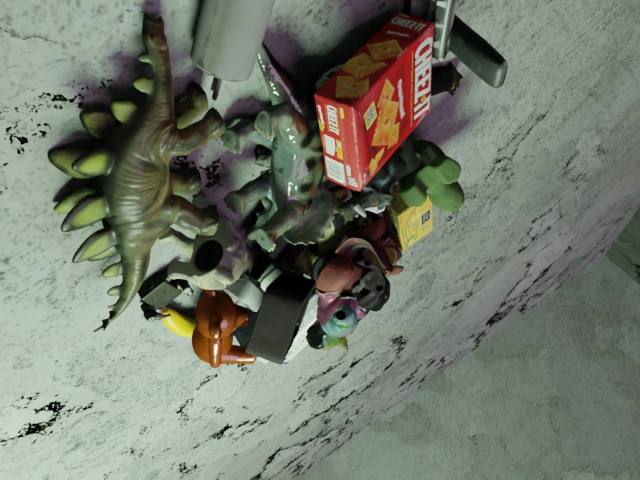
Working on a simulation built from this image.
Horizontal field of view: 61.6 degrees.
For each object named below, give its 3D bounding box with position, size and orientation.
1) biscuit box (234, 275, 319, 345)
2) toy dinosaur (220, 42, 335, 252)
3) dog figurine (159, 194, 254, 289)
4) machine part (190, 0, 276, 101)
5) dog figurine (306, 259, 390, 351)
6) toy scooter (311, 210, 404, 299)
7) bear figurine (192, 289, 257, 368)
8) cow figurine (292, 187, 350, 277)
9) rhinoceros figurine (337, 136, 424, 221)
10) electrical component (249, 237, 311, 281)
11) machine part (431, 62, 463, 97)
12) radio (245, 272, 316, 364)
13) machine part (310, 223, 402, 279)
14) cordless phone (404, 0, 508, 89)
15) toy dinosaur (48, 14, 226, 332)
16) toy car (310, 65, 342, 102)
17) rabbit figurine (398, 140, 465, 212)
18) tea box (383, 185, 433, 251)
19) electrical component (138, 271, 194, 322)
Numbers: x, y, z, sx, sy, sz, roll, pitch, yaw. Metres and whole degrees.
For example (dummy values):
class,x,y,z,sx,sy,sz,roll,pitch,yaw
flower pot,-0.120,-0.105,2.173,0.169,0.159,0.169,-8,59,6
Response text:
class,x,y,z,sx,sy,sz,roll,pitch,yaw
biscuit box,-0.092,0.162,1.162,0.203,0.063,0.059,-40,153,4
toy dinosaur,-0.044,-0.127,0.817,0.192,0.131,0.404,-35,148,-44
dog figurine,-0.147,0.038,0.870,0.121,0.172,0.190,-32,145,9
machine part,-0.089,-0.269,0.597,0.079,0.079,0.243,-12,140,-40
dog figurine,0.057,0.157,1.158,0.191,0.109,0.219,-30,153,-18
toy scooter,0.077,0.045,1.003,0.184,0.135,0.075,-50,156,8
bear figurine,-0.168,0.150,0.972,0.132,0.120,0.195,-4,148,-25
cow figurine,-0.002,-0.003,1.059,0.127,0.086,0.194,-21,149,-39
rhinoceros figurine,0.103,-0.114,0.981,0.190,0.112,0.073,-41,-168,-12
electrical component,-0.083,0.028,0.994,0.119,0.075,0.047,-55,152,-9
machine part,0.190,-0.270,0.957,0.139,0.039,0.084,-25,139,-22
radio,-0.068,0.139,1.006,0.229,0.073,0.131,-26,135,-83
machine part,0.084,0.055,1.236,0.201,0.087,0.200,-42,151,1
cordless phone,0.206,-0.310,0.768,0.089,0.184,0.146,-26,149,-15
toy dinosaur,-0.240,-0.053,0.706,0.198,0.105,0.470,-11,132,-30
toy car,0.040,-0.196,0.865,0.073,0.056,0.201,-37,150,-5
rabbit figurine,0.220,-0.117,1.084,0.121,0.159,0.170,-44,132,12
tea box,0.202,-0.058,1.232,0.098,0.068,0.169,-36,150,-6
electrical component,-0.267,0.094,0.928,0.102,0.045,0.078,-36,152,-7
